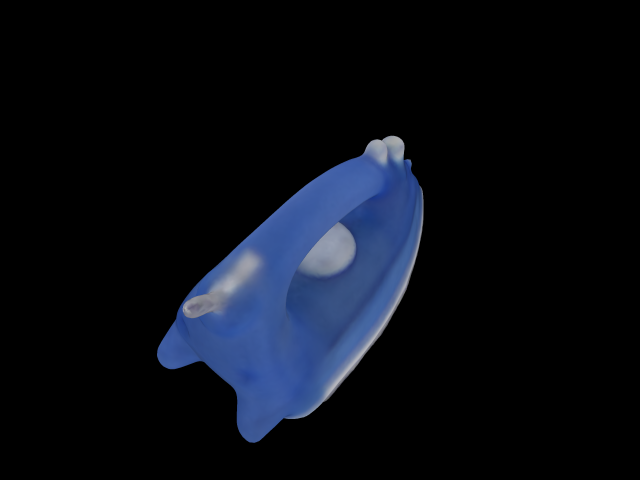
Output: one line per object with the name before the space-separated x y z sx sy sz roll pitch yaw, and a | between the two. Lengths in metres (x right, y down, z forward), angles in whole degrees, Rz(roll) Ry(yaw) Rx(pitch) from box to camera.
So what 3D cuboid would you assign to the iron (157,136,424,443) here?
iron | 0.004 0.001 0.400 0.118 0.141 0.259 33 62 21
